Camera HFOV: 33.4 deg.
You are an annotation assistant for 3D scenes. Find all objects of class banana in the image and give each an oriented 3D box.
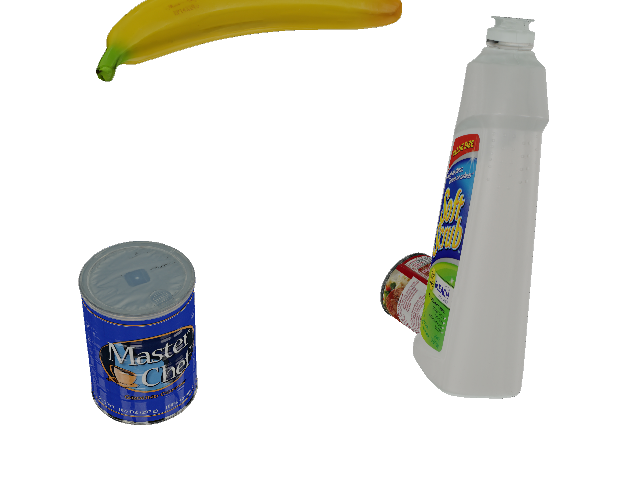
[{"bbox_3d":[-0.050,-0.137,0.666,0.197,0.070,0.037,-16,-35,-16],"label":"banana"}]

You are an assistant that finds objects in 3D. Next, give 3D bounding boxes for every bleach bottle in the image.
[{"bbox_3d":[0.114,-0.025,0.730,0.068,0.251,0.102,3,13,-8],"label":"bleach bottle"}]

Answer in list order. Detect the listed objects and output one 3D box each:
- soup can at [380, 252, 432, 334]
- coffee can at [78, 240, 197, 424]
[{"bbox_3d":[0.112,0.062,0.976,0.068,0.068,0.102,0,24,-38],"label":"soup can"},{"bbox_3d":[-0.166,0.086,0.989,0.103,0.140,0.103,2,39,-2],"label":"coffee can"}]
